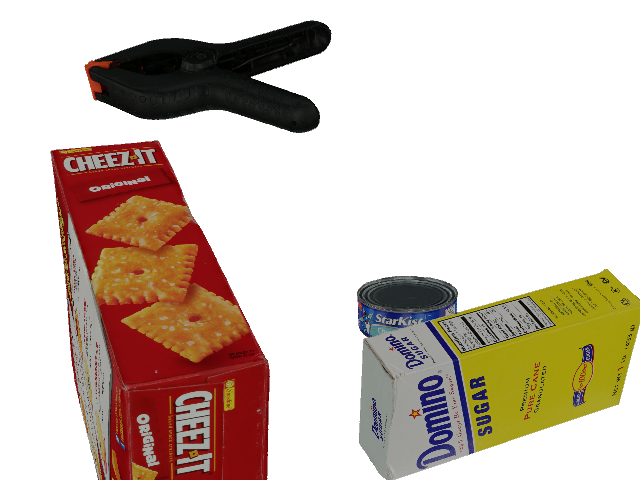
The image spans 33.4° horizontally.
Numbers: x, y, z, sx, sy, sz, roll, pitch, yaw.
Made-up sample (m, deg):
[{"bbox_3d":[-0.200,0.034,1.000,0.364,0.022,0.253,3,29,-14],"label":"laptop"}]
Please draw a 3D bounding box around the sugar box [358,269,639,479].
[{"bbox_3d":[0.112,0.084,0.670,0.176,0.093,0.048,-16,40,-20],"label":"sugar box"}]

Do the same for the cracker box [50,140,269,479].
[{"bbox_3d":[-0.088,0.067,0.564,0.072,0.164,0.214,-8,34,-17],"label":"cracker box"}]

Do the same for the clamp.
[{"bbox_3d":[-0.072,-0.118,0.737,0.171,0.039,0.120,7,35,12],"label":"clamp"}]

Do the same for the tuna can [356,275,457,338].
[{"bbox_3d":[0.074,0.059,0.912,0.086,0.034,0.086,-2,17,0],"label":"tuna can"}]
